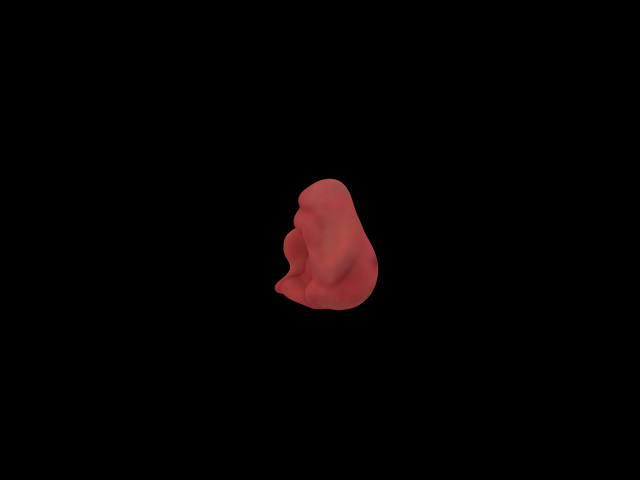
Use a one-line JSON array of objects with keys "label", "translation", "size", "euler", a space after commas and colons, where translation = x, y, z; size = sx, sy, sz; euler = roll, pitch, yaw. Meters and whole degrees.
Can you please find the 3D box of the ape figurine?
[{"label": "ape figurine", "translation": [0.004, 0.001, 0.400], "size": [0.076, 0.092, 0.078], "euler": [0, 24, 0]}]
